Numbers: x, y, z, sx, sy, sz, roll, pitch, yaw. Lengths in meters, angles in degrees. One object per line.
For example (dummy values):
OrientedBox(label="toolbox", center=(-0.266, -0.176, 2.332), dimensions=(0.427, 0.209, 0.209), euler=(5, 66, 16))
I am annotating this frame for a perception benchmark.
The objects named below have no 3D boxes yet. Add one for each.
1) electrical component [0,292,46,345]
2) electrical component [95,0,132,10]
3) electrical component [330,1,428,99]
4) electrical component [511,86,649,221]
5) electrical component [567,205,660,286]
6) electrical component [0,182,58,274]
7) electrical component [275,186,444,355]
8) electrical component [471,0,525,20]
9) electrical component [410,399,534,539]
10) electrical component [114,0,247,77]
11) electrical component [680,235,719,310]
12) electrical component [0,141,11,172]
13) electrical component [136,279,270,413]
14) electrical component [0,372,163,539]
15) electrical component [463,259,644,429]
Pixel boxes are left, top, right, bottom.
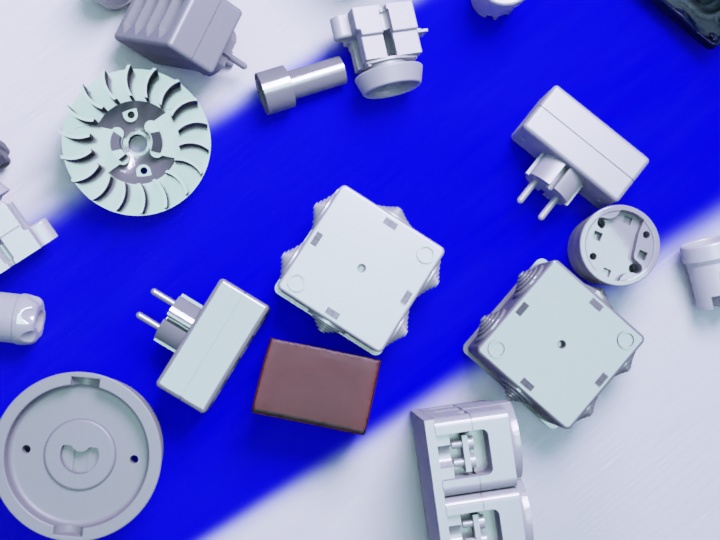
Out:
OrientedBox(label="electrical component", center=(-0.248, 0.031, 0.730), dimensions=(0.061, 0.035, 0.035), euler=(6, 87, 0))
OrientedBox(label="electrical component", center=(-0.171, -0.201, 0.732), dimensions=(0.035, 0.061, 0.035), euler=(0, 87, -3))
OrientedBox(label="electrical component", center=(0.017, -0.152, 0.747), dimensions=(0.066, 0.048, 0.055), euler=(-11, 85, -16))
OrientedBox(label="electrical component", center=(0.141, -0.070, 0.750), dimensions=(0.083, 0.047, 0.075), euler=(39, 86, -1))
OrientedBox(label="electrical component", center=(0.174, -0.015, 0.749), dimensions=(0.055, 0.047, 0.055), euler=(0, 87, -3))
OrientedBox(label="electrical component", center=(-0.248, -0.028, 0.726), dimensions=(0.066, 0.048, 0.055), euler=(-34, 101, -4))
OrientedBox(label="electrical component", center=(0.000, 0.000, 0.738), dimensions=(0.100, 0.048, 0.099), euler=(33, 86, -1))
OrientedBox(label="electrical component", center=(0.098, -0.198, 0.755), dimensions=(0.040, 0.046, 0.040), euler=(0, 87, -3))
OrientedBox(label="electrical component", center=(0.078, 0.166, 0.713), dimensions=(0.062, 0.089, 0.150), euler=(-8, 88, -4))
OrientedBox(label="electrical component", center=(-0.110, -0.157, 0.732), dimensions=(0.076, 0.083, 0.047), euler=(29, 85, -40))
OrientedBox(label="electrical component", center=(0.250, 0.002, 0.757), dimensions=(0.040, 0.040, 0.046), euler=(-14, 94, -4))
OrientedBox(label="electrical component", center=(-0.297, -0.071, 0.696), dimensions=(0.109, 0.108, 0.056), euler=(-37, 87, -4))
OrientedBox(label="electrical component", center=(-0.114, 0.041, 0.730), dimensions=(0.076, 0.047, 0.083), euler=(31, 86, -1))
OrientedBox(label="electrical component", center=(-0.183, 0.120, 0.716), dimensions=(0.108, 0.060, 0.108), euler=(0, 87, -3))
OrientedBox(label="electrical component", center=(0.134, 0.051, 0.743), dimensions=(0.100, 0.048, 0.099), euler=(41, 86, -1))
